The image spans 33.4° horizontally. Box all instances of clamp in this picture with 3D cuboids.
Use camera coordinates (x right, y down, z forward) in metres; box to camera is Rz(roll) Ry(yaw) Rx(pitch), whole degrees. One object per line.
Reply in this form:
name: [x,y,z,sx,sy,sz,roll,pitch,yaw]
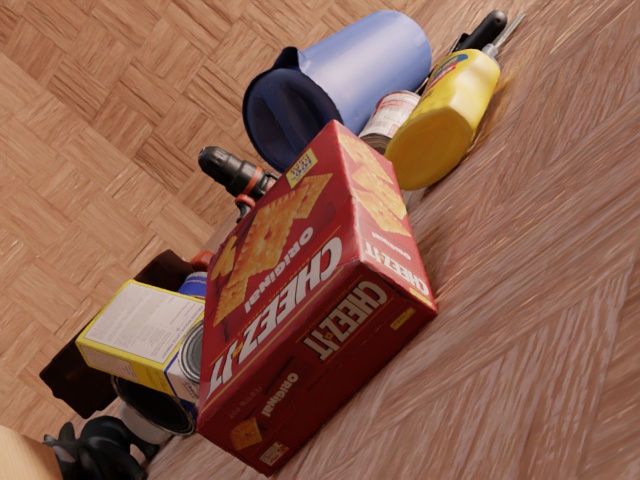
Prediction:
clamp: [0.152,-0.194,1.234,0.171,0.039,0.120,-56,3,-18]

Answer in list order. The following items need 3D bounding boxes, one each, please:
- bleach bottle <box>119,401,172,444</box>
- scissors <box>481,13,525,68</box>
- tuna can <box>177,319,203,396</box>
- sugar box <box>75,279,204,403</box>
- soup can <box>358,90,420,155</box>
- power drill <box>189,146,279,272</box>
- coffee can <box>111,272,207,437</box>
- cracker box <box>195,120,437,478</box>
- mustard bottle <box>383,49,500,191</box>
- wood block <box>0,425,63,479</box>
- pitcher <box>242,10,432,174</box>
bleach bottle: [-0.164,0.152,1.286,0.103,0.068,0.250,-47,5,11]
scissors: [0.185,-0.197,1.126,0.201,0.016,0.096,-44,15,-24]
tuna can: [-0.079,0.102,0.935,0.086,0.033,0.086,-11,42,10]
sugar box: [-0.136,0.099,1.018,0.093,0.176,0.048,-53,-35,-33]
soup can: [0.075,-0.104,1.109,0.069,0.068,0.102,-44,9,38]
power drill: [-0.106,-0.017,1.398,0.057,0.184,0.187,-43,19,56]
coffee can: [-0.135,0.118,1.109,0.140,0.103,0.103,-54,8,-32]
cracker box: [-0.012,0.031,0.741,0.164,0.072,0.213,-48,21,20]
mustard bottle: [0.120,-0.125,0.978,0.096,0.058,0.191,-46,7,38]
wood block: [-0.277,0.260,0.944,0.090,0.090,0.206,-50,35,5]
pitcher: [0.031,-0.166,1.229,0.242,0.145,0.149,-42,-4,-45]
